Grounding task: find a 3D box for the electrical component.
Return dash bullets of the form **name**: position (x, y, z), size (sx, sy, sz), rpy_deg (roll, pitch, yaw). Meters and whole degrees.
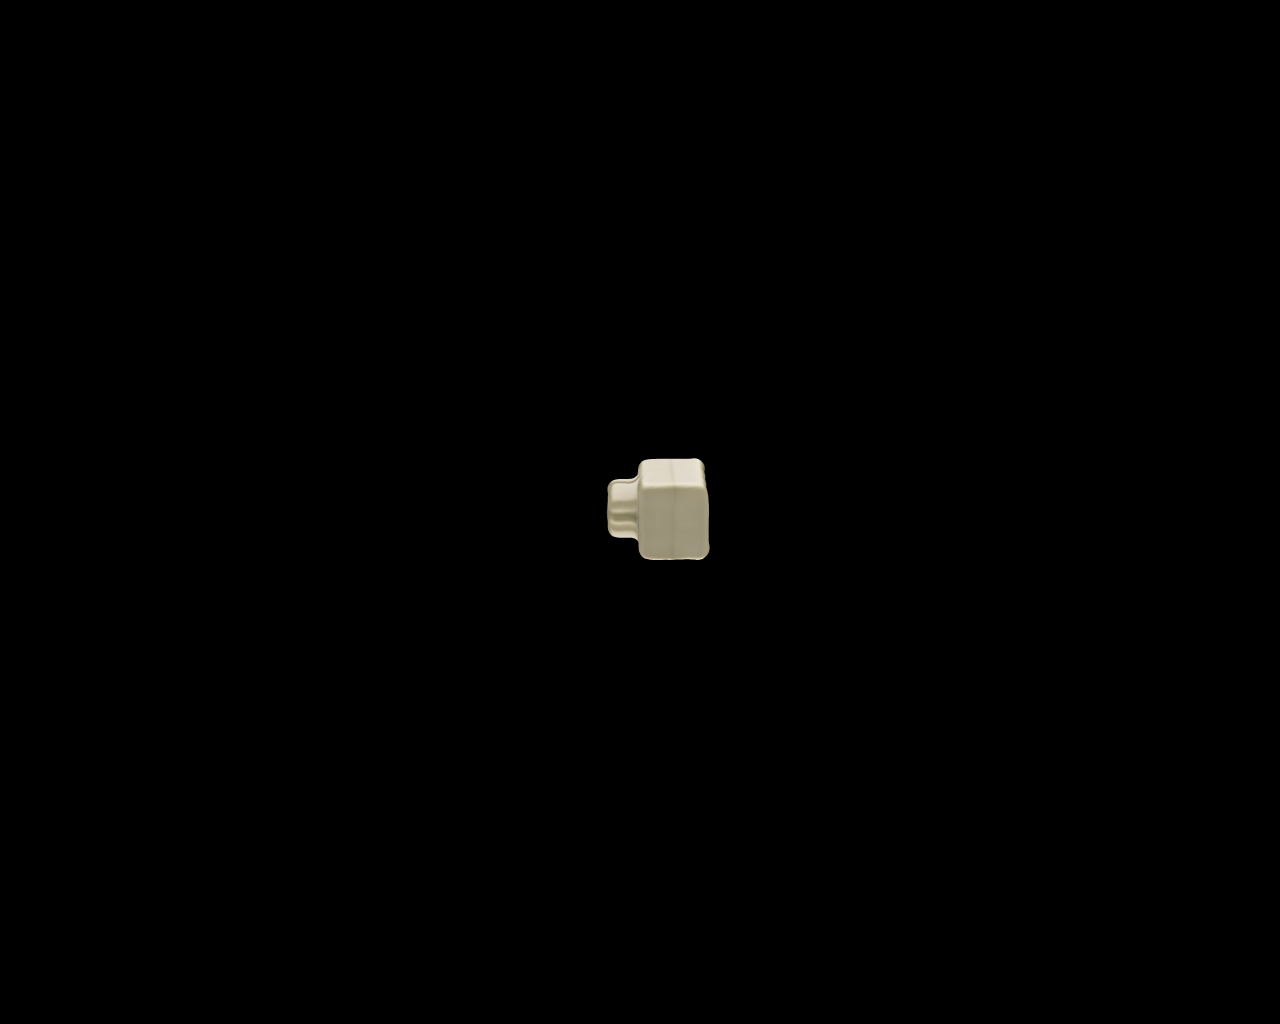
- **electrical component**: position (0.001, -0.003, 0.650), size (0.077, 0.047, 0.066), rpy_deg (0, 17, 0)
